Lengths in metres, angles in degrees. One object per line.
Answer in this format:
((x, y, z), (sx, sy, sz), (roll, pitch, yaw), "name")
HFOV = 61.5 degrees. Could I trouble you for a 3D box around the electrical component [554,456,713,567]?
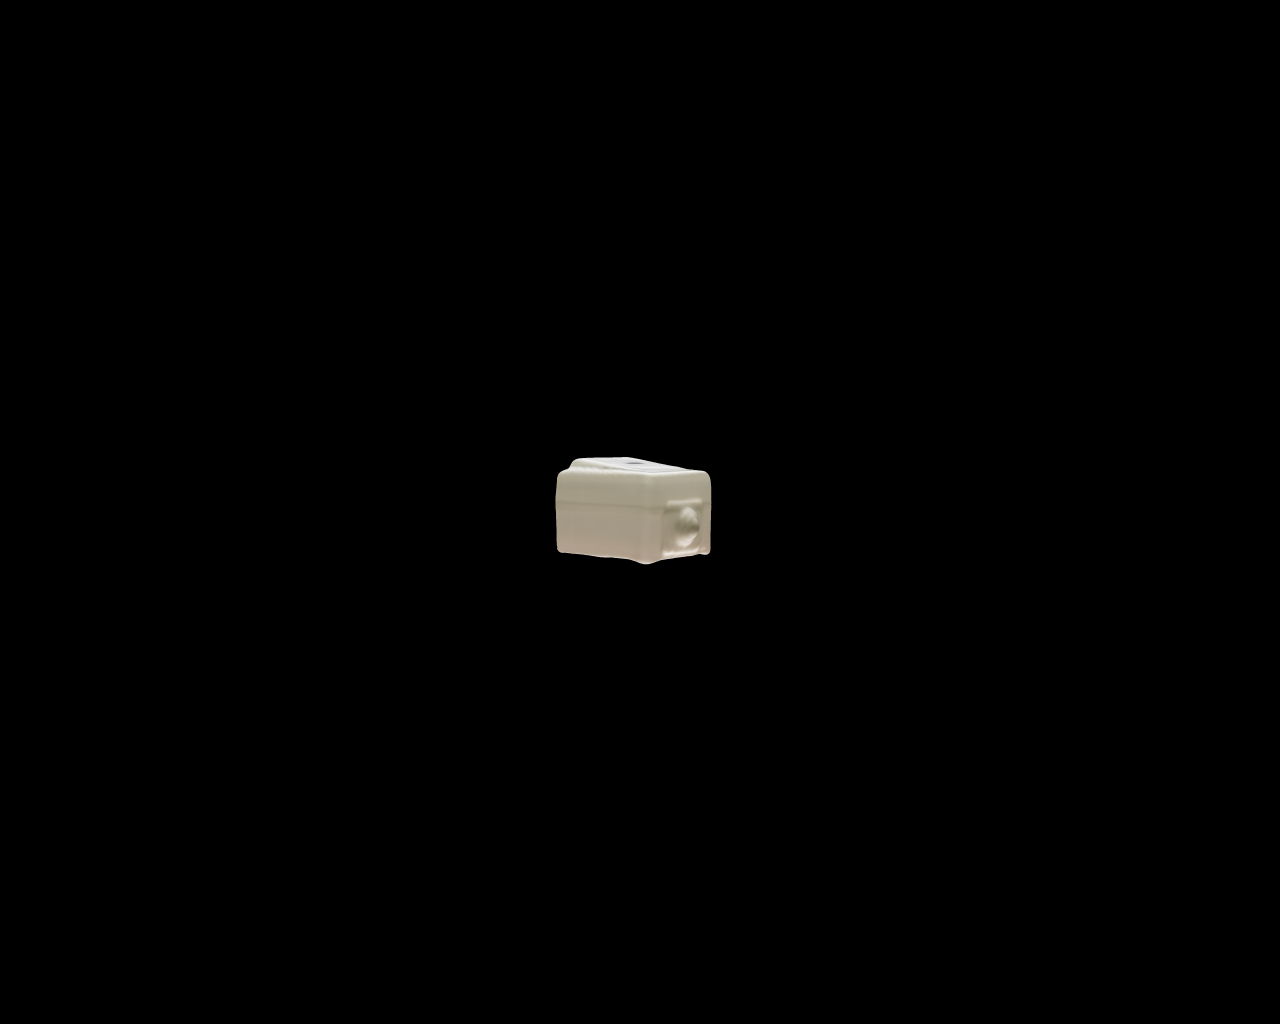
((0.001, -0.003, 0.650), (0.096, 0.061, 0.062), (4, 6, 43), "electrical component")
